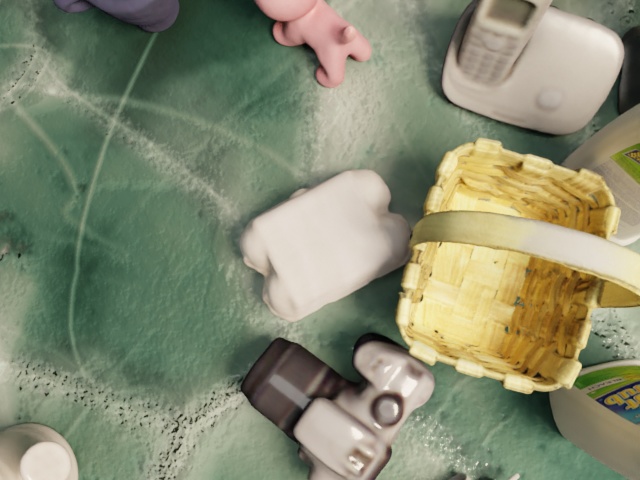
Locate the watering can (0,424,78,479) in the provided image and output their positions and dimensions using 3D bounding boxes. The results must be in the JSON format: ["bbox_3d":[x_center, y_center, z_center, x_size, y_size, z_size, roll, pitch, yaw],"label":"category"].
[{"bbox_3d":[-0.286,0.215,0.468,0.101,0.194,0.173,40,89,7],"label":"watering can"}]

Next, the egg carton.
[{"bbox_3d":[0.005,0.002,0.530,0.150,0.069,0.107,-29,83,1],"label":"egg carton"}]

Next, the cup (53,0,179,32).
[{"bbox_3d":[-0.186,-0.237,0.554,0.117,0.095,0.091,-27,83,1],"label":"cup"}]

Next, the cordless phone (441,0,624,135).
[{"bbox_3d":[0.185,-0.165,0.475,0.147,0.185,0.094,16,86,6],"label":"cordless phone"}]

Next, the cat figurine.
[{"bbox_3d":[-0.013,-0.216,0.528,0.127,0.118,0.067,42,89,7],"label":"cat figurine"}]

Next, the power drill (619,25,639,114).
[{"bbox_3d":[0.320,-0.173,0.455,0.075,0.208,0.230,3,85,5],"label":"power drill"}]

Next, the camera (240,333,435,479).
[{"bbox_3d":[0.008,0.136,0.502,0.136,0.101,0.143,36,88,7],"label":"camera"}]
